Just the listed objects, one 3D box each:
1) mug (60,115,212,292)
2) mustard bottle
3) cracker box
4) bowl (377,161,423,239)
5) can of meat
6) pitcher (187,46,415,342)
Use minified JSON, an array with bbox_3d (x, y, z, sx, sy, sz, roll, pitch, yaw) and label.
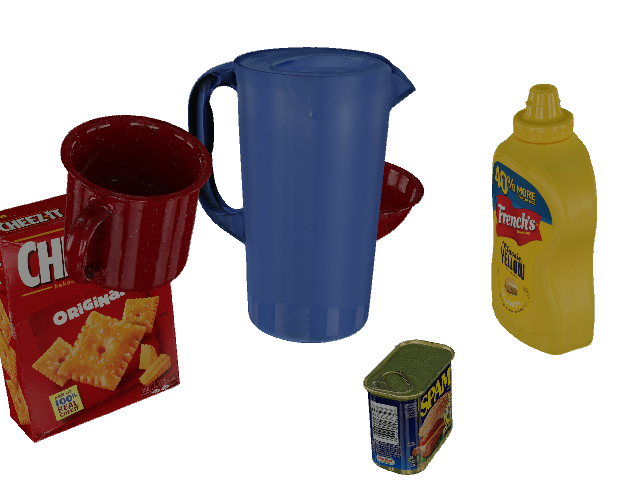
[{"bbox_3d":[-0.125,-0.015,0.671,0.093,0.082,0.117,21,37,8],"label":"mug"},{"bbox_3d":[0.160,-0.019,0.769,0.058,0.192,0.096,-14,29,-16],"label":"mustard bottle"},{"bbox_3d":[-0.226,0.065,1.025,0.163,0.214,0.072,-18,29,-32],"label":"cracker box"},{"bbox_3d":[0.028,-0.039,1.158,0.162,0.055,0.162,4,26,-2],"label":"bowl"},{"bbox_3d":[0.083,0.151,0.973,0.058,0.084,0.101,8,25,28],"label":"can of meat"},{"bbox_3d":[-0.019,-0.041,0.915,0.144,0.243,0.149,-14,25,-39],"label":"pitcher"}]
